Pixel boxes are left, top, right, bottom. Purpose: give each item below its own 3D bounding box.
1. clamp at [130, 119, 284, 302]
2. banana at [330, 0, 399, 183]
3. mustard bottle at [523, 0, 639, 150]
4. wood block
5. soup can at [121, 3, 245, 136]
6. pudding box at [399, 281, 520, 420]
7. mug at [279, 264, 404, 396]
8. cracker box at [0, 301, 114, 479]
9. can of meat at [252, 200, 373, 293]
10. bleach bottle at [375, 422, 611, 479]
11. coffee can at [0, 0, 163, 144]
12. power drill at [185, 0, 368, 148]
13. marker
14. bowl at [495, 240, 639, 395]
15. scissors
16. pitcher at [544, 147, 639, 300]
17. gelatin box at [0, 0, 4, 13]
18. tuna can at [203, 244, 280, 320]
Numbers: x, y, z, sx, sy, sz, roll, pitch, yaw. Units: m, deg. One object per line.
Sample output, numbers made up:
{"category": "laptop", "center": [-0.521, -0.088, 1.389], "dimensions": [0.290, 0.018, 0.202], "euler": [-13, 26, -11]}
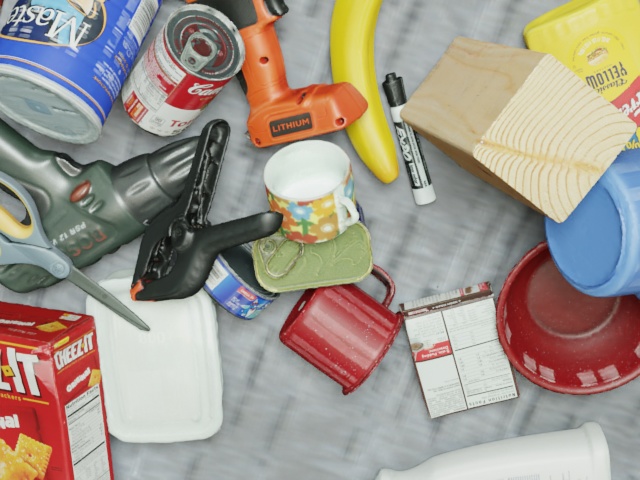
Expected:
{"category": "clamp", "center": [-0.107, -0.016, 0.893], "dimensions": [0.172, 0.120, 0.039], "euler": [-38, 144, 29]}
{"category": "banana", "center": [0.039, -0.146, 0.909], "dimensions": [0.037, 0.070, 0.198], "euler": [-21, 121, -37]}
{"category": "mustard bottle", "center": [0.253, -0.115, 0.917], "dimensions": [0.096, 0.058, 0.191], "euler": [-24, 107, 11]}
{"category": "wood block", "center": [0.145, -0.093, 0.839], "dimensions": [0.090, 0.206, 0.090], "euler": [35, 96, -17]}
{"category": "soup can", "center": [-0.113, -0.135, 0.866], "dimensions": [0.068, 0.068, 0.102], "euler": [38, 143, -11]}
{"category": "pudding box", "center": [0.131, 0.104, 1.002], "dimensions": [0.090, 0.039, 0.113], "euler": [-15, 109, 5]}
{"category": "mug", "center": [0.023, 0.071, 0.972], "dimensions": [0.081, 0.093, 0.117], "euler": [36, 74, -5]}
{"category": "cracker box", "center": [-0.281, 0.169, 0.982], "dimensions": [0.164, 0.072, 0.214], "euler": [6, 111, 24]}
{"category": "can of meat", "center": [-0.006, 0.001, 0.944], "dimensions": [0.102, 0.084, 0.057], "euler": [-8, 108, 3]}
{"category": "bleach bottle", "center": [0.150, 0.240, 1.035], "dimensions": [0.251, 0.068, 0.102], "euler": [-6, 106, 5]}
{"category": "coffee can", "center": [-0.193, -0.162, 0.841], "dimensions": [0.102, 0.103, 0.140], "euler": [24, 71, -7]}
{"category": "power drill", "center": [-0.028, -0.178, 0.870], "dimensions": [0.185, 0.057, 0.187], "euler": [-9, 111, 36]}
{"category": "marker", "center": [0.078, -0.090, 0.947], "dimensions": [0.020, 0.020, 0.121], "euler": [-16, 108, 6]}
{"category": "bowl", "center": [0.237, 0.058, 0.975], "dimensions": [0.162, 0.055, 0.162], "euler": [0, 108, 1]}
{"category": "scissors", "center": [-0.245, 0.027, 0.926], "dimensions": [0.096, 0.016, 0.201], "euler": [-31, 110, 16]}
{"category": "pitcher", "center": [0.304, -0.014, 0.865], "dimensions": [0.242, 0.145, 0.149], "euler": [-8, 86, -26]}
{"category": "gelatin box", "center": [-0.282, -0.208, 0.884], "dimensions": [0.030, 0.073, 0.089], "euler": [18, 107, -6]}
{"category": "tuna can", "center": [-0.077, 0.030, 0.954], "dimensions": [0.034, 0.086, 0.086], "euler": [-43, 103, 14]}
